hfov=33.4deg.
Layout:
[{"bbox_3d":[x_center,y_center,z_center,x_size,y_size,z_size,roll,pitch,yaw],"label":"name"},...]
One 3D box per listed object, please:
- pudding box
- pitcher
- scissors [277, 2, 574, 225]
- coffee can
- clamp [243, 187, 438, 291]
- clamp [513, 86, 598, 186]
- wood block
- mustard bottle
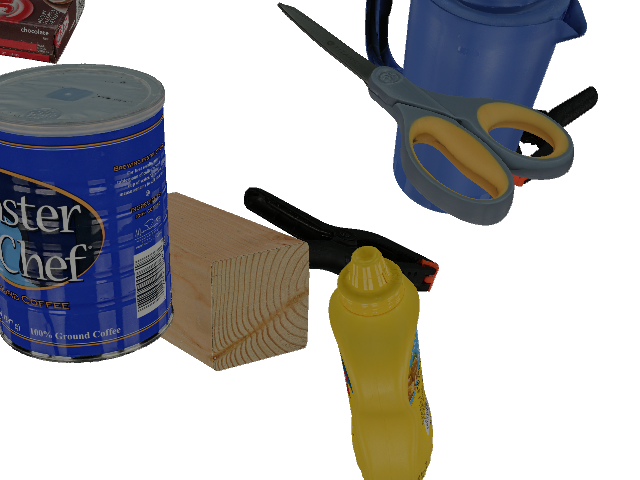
[{"bbox_3d":[-0.247,-0.191,0.876,0.090,0.039,0.113,9,35,-3],"label":"pudding box"},{"bbox_3d":[0.122,-0.144,0.945,0.145,0.149,0.243,-10,-39,-14],"label":"pitcher"},{"bbox_3d":[0.056,-0.079,0.559,0.096,0.016,0.202,-12,45,-19],"label":"scissors"},{"bbox_3d":[-0.136,-0.017,0.601,0.103,0.140,0.103,1,26,-1],"label":"coffee can"},{"bbox_3d":[0.013,0.012,1.045,0.210,0.036,0.164,19,22,-2],"label":"clamp"},{"bbox_3d":[0.224,-0.131,1.164,0.120,0.039,0.171,20,49,17],"label":"clamp"},{"bbox_3d":[-0.106,0.027,0.893,0.090,0.090,0.206,-11,20,-35],"label":"wood block"},{"bbox_3d":[0.040,0.077,0.704,0.058,0.191,0.096,-3,44,8],"label":"mustard bottle"}]
